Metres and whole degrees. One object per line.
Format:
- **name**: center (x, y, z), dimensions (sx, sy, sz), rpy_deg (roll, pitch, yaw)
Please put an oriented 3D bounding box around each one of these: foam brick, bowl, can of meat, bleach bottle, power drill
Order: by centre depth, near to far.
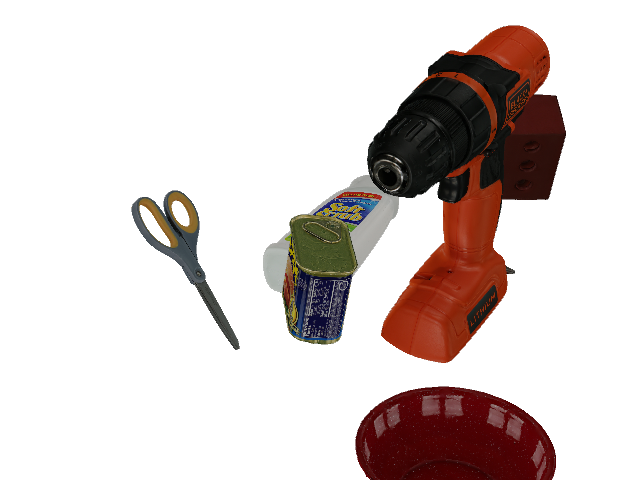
- **power drill**: center (0.079, -0.020, 0.646), dimensions (0.057, 0.188, 0.184), rpy_deg (23, 40, 24)
- **bowl**: center (0.108, 0.189, 0.876), dimensions (0.162, 0.055, 0.162), rpy_deg (1, 30, 0)
- **foam brick**: center (0.174, -0.080, 0.912), dimensions (0.053, 0.051, 0.078), rpy_deg (1, -43, -1)
- **can of meat**: center (-0.004, 0.037, 1.013), dimensions (0.057, 0.084, 0.102), rpy_deg (3, 31, -10)
- **bleach bottle**: center (0.027, -0.020, 1.345), dimensions (0.103, 0.068, 0.250), rpy_deg (11, 35, 22)

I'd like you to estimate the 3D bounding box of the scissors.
- **scissors**: center (-0.138, 0.023, 1.226), dimensions (0.016, 0.201, 0.096), rpy_deg (-29, 16, 39)
